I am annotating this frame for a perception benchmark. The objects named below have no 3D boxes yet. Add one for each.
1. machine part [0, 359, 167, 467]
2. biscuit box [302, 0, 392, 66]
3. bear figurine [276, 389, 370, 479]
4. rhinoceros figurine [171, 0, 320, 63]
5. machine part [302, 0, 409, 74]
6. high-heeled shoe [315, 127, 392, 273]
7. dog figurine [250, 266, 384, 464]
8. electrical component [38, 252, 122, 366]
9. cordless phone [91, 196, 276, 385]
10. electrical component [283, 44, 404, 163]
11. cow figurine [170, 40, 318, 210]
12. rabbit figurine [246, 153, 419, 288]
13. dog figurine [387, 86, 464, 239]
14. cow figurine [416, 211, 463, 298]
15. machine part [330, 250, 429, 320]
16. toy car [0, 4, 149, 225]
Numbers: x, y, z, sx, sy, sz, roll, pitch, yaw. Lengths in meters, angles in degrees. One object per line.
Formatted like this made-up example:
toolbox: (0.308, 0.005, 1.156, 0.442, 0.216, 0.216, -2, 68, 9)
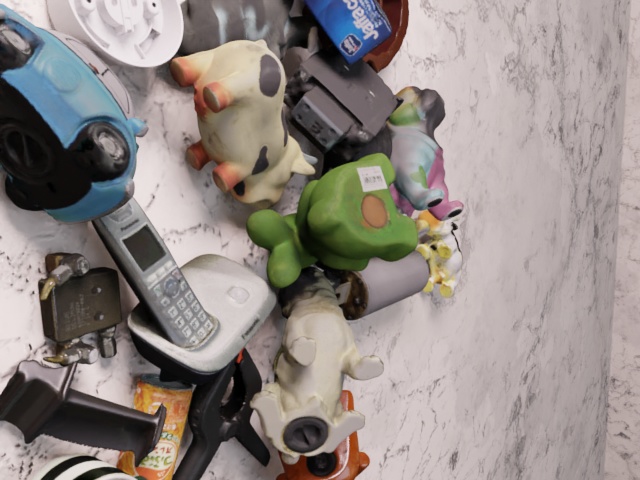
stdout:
machine part: (-0.195, 0.145, 0.447, 0.138, 0.039, 0.084, 33, 110, -30)
biscuit box: (-0.004, -0.278, 0.540, 0.202, 0.059, 0.063, 47, 22, -29)
bear figurine: (0.002, 0.301, 0.716, 0.195, 0.120, 0.132, 87, -10, -54)
rhinoceros figurine: (-0.073, -0.220, 0.544, 0.190, 0.073, 0.112, -27, 116, -45)
machine part: (0.051, -0.305, 0.693, 0.179, 0.056, 0.179, -13, 107, -50)
high-heeled shoe: (0.023, -0.084, 0.713, 0.086, 0.145, 0.249, 6, 64, -35)
dog figurine: (-0.019, 0.135, 0.626, 0.121, 0.191, 0.172, 30, 102, -19)
electrical component: (-0.205, 0.060, 0.458, 0.078, 0.045, 0.102, -4, 100, -48)
cordless phone: (-0.132, 0.029, 0.509, 0.184, 0.089, 0.146, 65, 32, -17)
electrical component: (0.022, -0.157, 0.614, 0.115, 0.058, 0.134, 40, 46, -6)
cow figurine: (-0.067, -0.107, 0.542, 0.127, 0.086, 0.194, -35, 148, -25)
rabbit figurine: (-0.001, -0.002, 0.600, 0.159, 0.170, 0.121, -25, 89, -41)
dog figurine: (0.107, -0.113, 0.768, 0.108, 0.191, 0.219, 14, 51, -48)
cow figurine: (0.215, 0.008, 0.939, 0.098, 0.068, 0.167, -39, 128, -46)
machine part: (0.088, 0.062, 0.789, 0.243, 0.079, 0.079, -13, 106, -50)
toy car: (-0.199, -0.098, 0.405, 0.161, 0.109, 0.103, 57, 31, -25)
